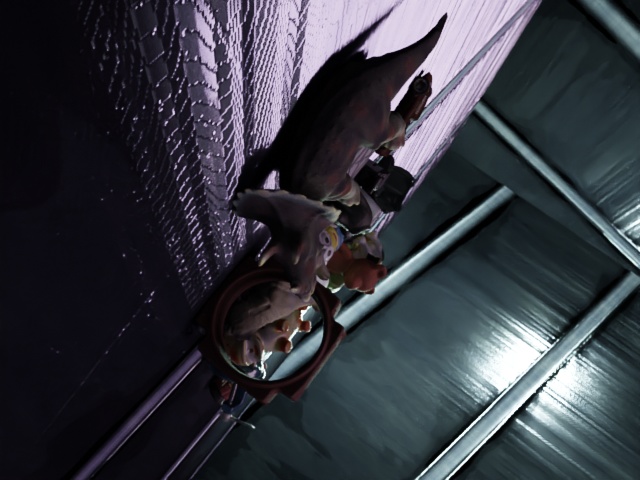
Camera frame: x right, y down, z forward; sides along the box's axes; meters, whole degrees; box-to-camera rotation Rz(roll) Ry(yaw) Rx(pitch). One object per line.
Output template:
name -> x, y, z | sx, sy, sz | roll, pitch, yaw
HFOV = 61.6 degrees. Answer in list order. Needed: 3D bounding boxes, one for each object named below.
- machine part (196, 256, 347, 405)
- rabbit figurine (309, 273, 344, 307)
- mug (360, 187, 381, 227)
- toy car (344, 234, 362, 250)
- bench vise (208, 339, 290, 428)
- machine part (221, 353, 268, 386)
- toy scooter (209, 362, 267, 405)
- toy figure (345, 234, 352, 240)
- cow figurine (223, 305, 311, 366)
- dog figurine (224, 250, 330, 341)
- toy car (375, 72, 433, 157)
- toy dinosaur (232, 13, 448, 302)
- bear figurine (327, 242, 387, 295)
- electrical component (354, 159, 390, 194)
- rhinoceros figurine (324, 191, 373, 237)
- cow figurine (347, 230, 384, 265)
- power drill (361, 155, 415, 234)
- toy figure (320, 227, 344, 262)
machine part -> -0.076, 0.137, 0.846 | 0.201, 0.201, 0.087 | -51, 169, -12
rabbit figurine -> -0.038, 0.115, 1.389 | 0.170, 0.121, 0.159 | -30, 170, -21
mug -> 0.077, -0.072, 1.161 | 0.081, 0.107, 0.109 | -53, 170, 5
toy car -> 0.062, 0.017, 1.518 | 0.103, 0.109, 0.162 | -30, -157, 46
bench vise -> -0.159, 0.272, 1.154 | 0.223, 0.129, 0.240 | -10, 118, -67
machine part -> -0.160, 0.258, 1.301 | 0.243, 0.079, 0.079 | -48, 170, -37
toy scooter -> -0.204, 0.358, 1.385 | 0.135, 0.075, 0.184 | -28, 173, 0
toy figure -> 0.048, -0.023, 1.379 | 0.154, 0.058, 0.064 | -28, 134, -67
cow figurine -> -0.111, 0.176, 1.037 | 0.195, 0.127, 0.085 | -37, 121, -59
dog figurine -> -0.088, 0.076, 0.955 | 0.190, 0.121, 0.172 | -13, 102, -45
toy car -> 0.186, -0.267, 1.162 | 0.202, 0.053, 0.089 | -54, 168, 13
toy dinosaur -> 0.025, -0.128, 0.658 | 0.404, 0.131, 0.192 | -61, 171, 11
bear figurine -> 0.046, 0.070, 1.267 | 0.132, 0.196, 0.120 | -45, 171, -42
electrical component -> 0.109, -0.143, 1.161 | 0.047, 0.075, 0.119 | -57, 167, 25
rhinoceros figurine -> 0.044, -0.058, 0.986 | 0.073, 0.112, 0.190 | -49, -163, -3
cow figurine -> 0.097, 0.049, 1.365 | 0.068, 0.098, 0.167 | -22, 170, -36
power drill -> 0.151, -0.128, 1.314 | 0.232, 0.086, 0.207 | -61, -164, -8
toy figure -> -0.001, 0.000, 1.115 | 0.089, 0.082, 0.180 | -28, -171, 22
